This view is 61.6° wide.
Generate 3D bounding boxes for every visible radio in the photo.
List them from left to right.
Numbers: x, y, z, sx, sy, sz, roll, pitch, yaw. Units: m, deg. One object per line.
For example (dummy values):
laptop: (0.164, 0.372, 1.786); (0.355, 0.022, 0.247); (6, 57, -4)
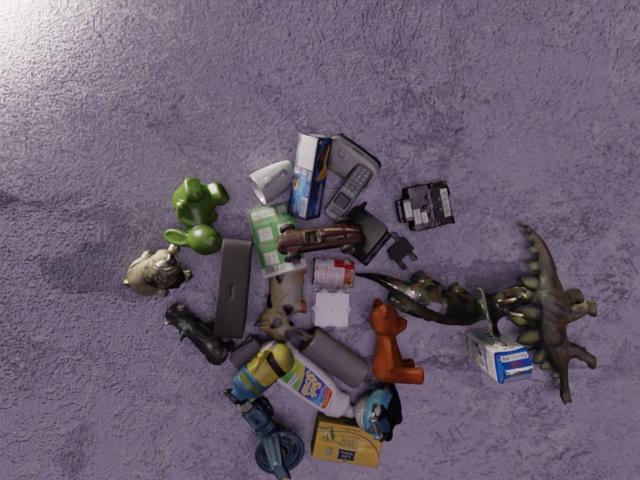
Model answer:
radio: (-0.204, 0.110, 1.282); (0.073, 0.131, 0.229); (7, 93, -5)

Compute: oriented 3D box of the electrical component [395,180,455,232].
electrical component: (0.258, -0.083, 1.340); (0.134, 0.058, 0.114); (-10, 92, -3)

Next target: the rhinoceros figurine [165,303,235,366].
rhinoceros figurine: (-0.294, 0.228, 1.292); (0.190, 0.112, 0.073); (40, 95, 15)

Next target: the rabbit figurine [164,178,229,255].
rabbit figurine: (-0.292, -0.038, 1.255); (0.159, 0.121, 0.170); (-28, 69, 25)

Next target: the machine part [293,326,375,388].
machine part: (0.035, 0.291, 1.330); (0.243, 0.079, 0.079); (37, 91, -13)

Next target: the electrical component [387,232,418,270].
electrical component: (0.201, 0.026, 1.360); (0.063, 0.021, 0.094); (-40, 95, 0)

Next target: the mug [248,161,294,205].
mug: (-0.107, -0.149, 1.290); (0.107, 0.109, 0.081); (-34, 85, -16)

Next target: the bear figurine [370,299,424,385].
bear figurine: (0.186, 0.248, 1.329); (0.132, 0.120, 0.195); (3, 88, -8)

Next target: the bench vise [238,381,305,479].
bench vise: (-0.110, 0.481, 1.269); (0.129, 0.241, 0.223); (-24, 111, -5)

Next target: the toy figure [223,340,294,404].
toy figure: (-0.140, 0.313, 1.264); (0.089, 0.082, 0.180); (43, 90, -12)

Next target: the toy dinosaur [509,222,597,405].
toy dinosaur: (0.583, 0.182, 1.359); (0.199, 0.105, 0.471); (-6, 89, 0)

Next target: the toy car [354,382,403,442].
toy car: (0.138, 0.426, 1.330); (0.103, 0.161, 0.109); (-11, 104, 27)

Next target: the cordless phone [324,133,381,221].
cordless phone: (0.046, -0.151, 1.311); (0.146, 0.089, 0.184); (34, 95, -6)

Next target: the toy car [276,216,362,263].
toy car: (-0.003, -0.004, 1.269); (0.202, 0.053, 0.089); (-8, 66, -1)

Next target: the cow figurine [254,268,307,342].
cow figurine: (-0.096, 0.152, 1.316); (0.127, 0.085, 0.194); (1, 90, -2)

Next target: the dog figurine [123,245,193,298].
dog figurine: (-0.392, 0.083, 1.239); (0.172, 0.190, 0.121); (-34, 95, 0)

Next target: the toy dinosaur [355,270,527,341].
toy dinosaur: (0.289, 0.149, 1.290); (0.405, 0.192, 0.131); (9, 91, -6)

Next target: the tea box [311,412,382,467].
tea box: (0.068, 0.504, 1.358); (0.170, 0.068, 0.098); (10, 92, -5)

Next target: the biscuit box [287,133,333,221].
biscuit box: (-0.024, -0.150, 1.282); (0.059, 0.063, 0.202); (21, 112, 31)

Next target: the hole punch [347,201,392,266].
hole punch: (0.105, -0.009, 1.329); (0.116, 0.092, 0.142); (41, 93, 24)
